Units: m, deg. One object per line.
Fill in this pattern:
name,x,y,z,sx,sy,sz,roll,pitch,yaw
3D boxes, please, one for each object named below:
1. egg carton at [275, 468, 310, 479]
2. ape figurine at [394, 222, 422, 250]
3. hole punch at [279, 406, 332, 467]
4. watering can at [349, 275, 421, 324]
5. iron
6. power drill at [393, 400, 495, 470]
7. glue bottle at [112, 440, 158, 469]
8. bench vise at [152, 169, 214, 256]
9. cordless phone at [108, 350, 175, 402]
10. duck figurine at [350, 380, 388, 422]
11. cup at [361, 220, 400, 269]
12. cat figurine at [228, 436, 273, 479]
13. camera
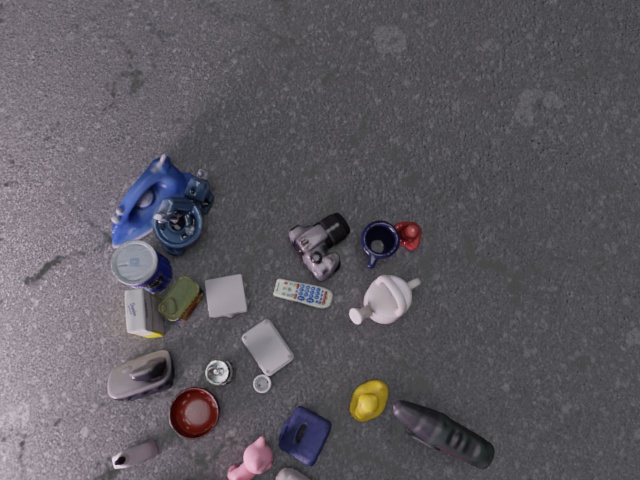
egg carton,-0.042,0.573,1.244,0.150,0.069,0.107,30,78,6
ape figurine,0.214,-0.015,1.379,0.076,0.092,0.078,-27,78,-7
hole punch,-0.035,0.433,1.267,0.101,0.091,0.109,26,77,6
watering can,0.150,0.135,1.289,0.101,0.194,0.173,38,79,8
iron,-0.425,-0.095,1.365,0.118,0.141,0.258,36,79,8
power drill,0.246,0.405,1.217,0.229,0.208,0.076,26,77,6
glue bottle,-0.403,0.461,1.213,0.078,0.173,0.037,-20,77,-5
bench vise,-0.328,-0.080,1.322,0.121,0.220,0.207,5,76,1
cordless phone,-0.402,0.296,1.247,0.147,0.185,0.094,-22,77,-6
duck figurine,0.113,0.363,1.289,0.077,0.086,0.105,42,80,9
cup,0.136,0.021,1.368,0.091,0.095,0.118,19,77,4
cat figurine,-0.147,0.488,1.238,0.067,0.118,0.128,41,79,9
camera,0.013,0.005,1.367,0.137,0.101,0.143,-35,79,-8
